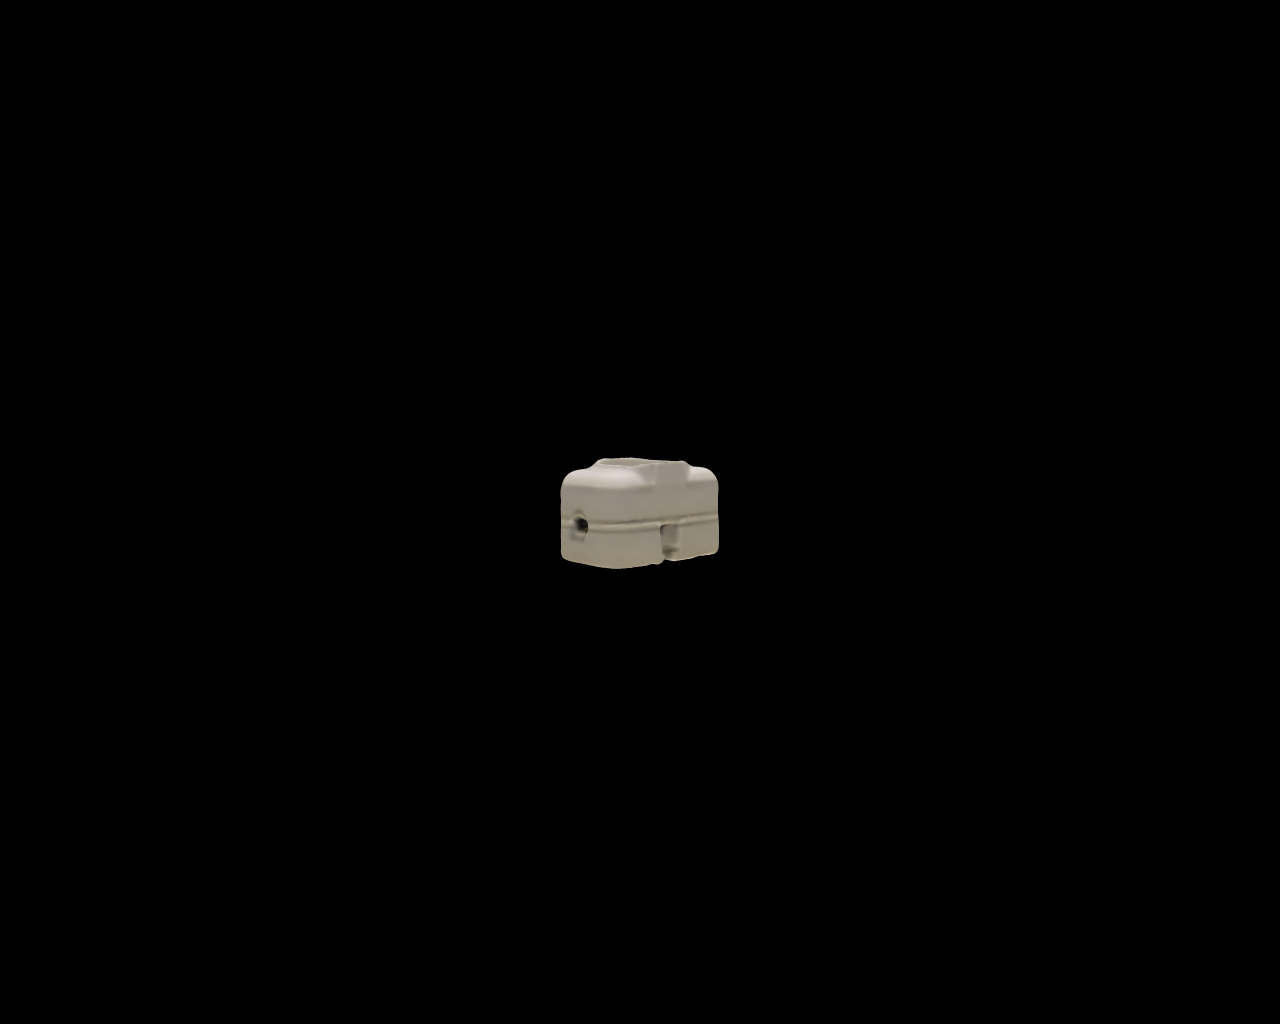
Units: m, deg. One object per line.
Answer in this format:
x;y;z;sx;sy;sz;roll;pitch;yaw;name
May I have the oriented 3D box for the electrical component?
0.001;-0.003;0.650;0.095;0.059;0.054;-5;8;-40;electrical component
